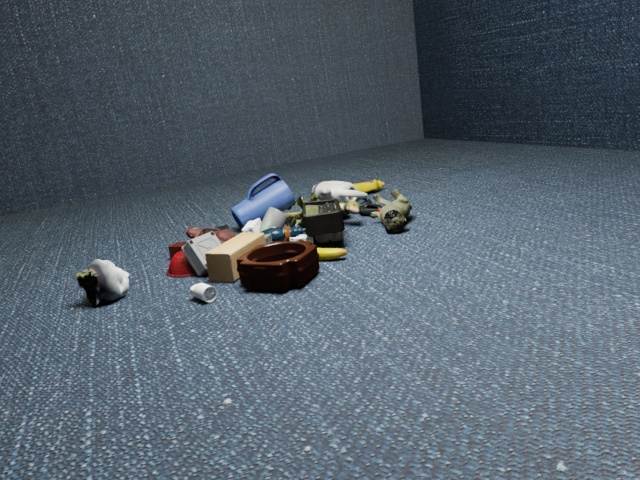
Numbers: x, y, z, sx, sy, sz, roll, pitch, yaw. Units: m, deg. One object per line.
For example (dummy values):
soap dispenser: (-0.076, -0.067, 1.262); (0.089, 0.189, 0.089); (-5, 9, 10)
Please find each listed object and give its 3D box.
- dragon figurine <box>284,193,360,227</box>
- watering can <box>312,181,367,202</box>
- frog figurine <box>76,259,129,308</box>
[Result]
dragon figurine: (0.006, -0.102, 2.024); (0.243, 0.123, 0.408); (4, -7, -33)
watering can: (0.057, -0.209, 2.252); (0.224, 0.104, 0.348); (7, 4, 39)
frog figurine: (-0.609, 0.112, 1.507); (0.138, 0.121, 0.160); (34, 21, 17)
